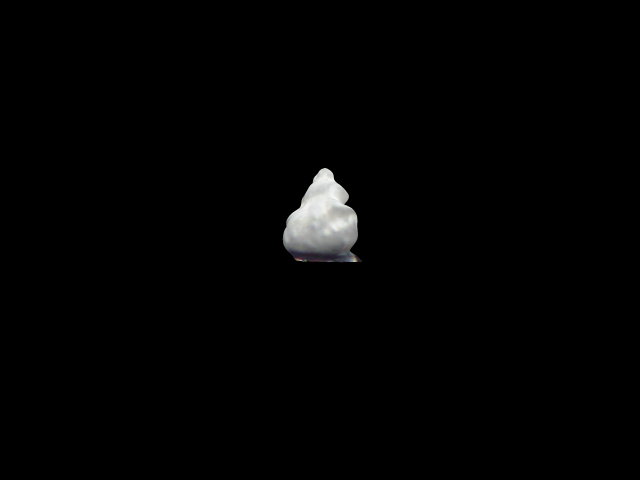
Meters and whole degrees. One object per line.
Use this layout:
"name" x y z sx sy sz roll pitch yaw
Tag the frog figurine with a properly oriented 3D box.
"frog figurine" 0.003 -0.043 0.850 0.123 0.160 0.137 2 -4 -37
